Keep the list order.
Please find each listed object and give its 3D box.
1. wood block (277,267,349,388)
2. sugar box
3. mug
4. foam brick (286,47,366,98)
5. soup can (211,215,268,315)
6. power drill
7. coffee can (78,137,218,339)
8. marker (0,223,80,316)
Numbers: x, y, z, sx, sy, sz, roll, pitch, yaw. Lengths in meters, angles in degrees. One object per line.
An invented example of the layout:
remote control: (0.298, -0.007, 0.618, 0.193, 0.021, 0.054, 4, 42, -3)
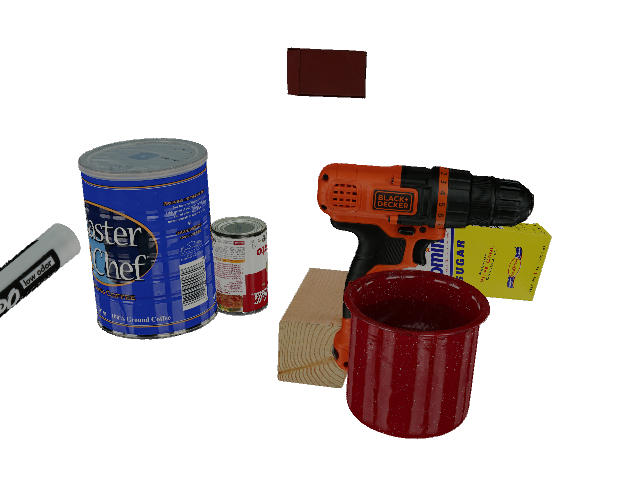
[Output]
wood block: (0.007, 0.117, 1.484, 0.091, 0.090, 0.206, 6, 19, 9)
sugar box: (0.185, 0.019, 1.300, 0.176, 0.093, 0.048, 4, 21, -20)
mug: (0.062, 0.070, 0.704, 0.093, 0.081, 0.117, 8, 24, 11)
foam brick: (0.006, -0.183, 1.164, 0.078, 0.051, 0.053, 0, 11, -16)
soup can: (-0.097, 0.029, 1.271, 0.068, 0.102, 0.068, 0, 21, 0)
power drill: (0.085, 0.026, 0.931, 0.184, 0.188, 0.057, 6, 16, 6)
coffee can: (-0.139, -0.004, 0.876, 0.103, 0.140, 0.103, -2, 20, 1)
marker: (-0.158, 0.032, 0.495, 0.020, 0.020, 0.121, 0, 34, 39)
